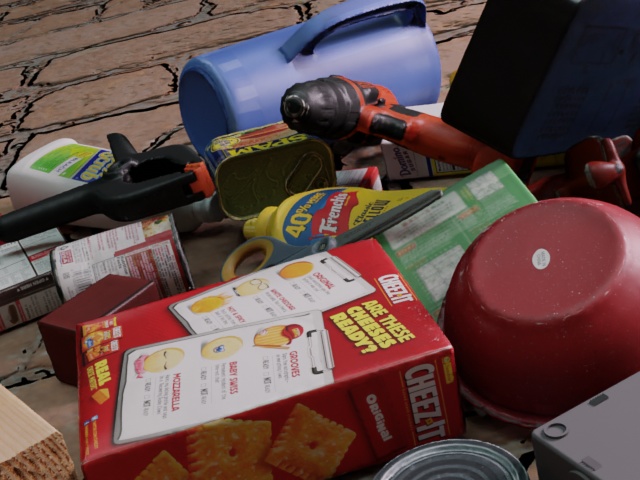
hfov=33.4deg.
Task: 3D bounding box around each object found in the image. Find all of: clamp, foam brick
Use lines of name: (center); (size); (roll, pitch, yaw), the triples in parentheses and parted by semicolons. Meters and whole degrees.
clamp: (-0.165, -0.055, 0.926); (0.210, 0.036, 0.164); (-4, 33, 35)
foam brick: (-0.158, 0.067, 0.786); (0.051, 0.053, 0.078); (6, 30, 37)

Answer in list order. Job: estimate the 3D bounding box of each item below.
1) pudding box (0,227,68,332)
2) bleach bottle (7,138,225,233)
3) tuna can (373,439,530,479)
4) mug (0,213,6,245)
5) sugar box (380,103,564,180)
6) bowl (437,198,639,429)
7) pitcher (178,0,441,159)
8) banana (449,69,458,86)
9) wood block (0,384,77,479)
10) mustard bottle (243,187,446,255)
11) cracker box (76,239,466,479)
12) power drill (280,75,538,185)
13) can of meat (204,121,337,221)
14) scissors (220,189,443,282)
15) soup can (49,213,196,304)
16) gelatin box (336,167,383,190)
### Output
pudding box: (-0.256, 0.032, 0.931); (0.090, 0.039, 0.114); (-23, 24, -16)
bleach bottle: (-0.188, -0.048, 1.039); (0.251, 0.068, 0.102); (8, 32, 35)
tuna can: (0.066, 0.139, 0.537); (0.086, 0.034, 0.086); (-11, 24, 5)
mug: (-0.351, 0.001, 1.003); (0.117, 0.093, 0.082); (-53, 40, -8)
sugar box: (0.152, -0.097, 0.982); (0.176, 0.048, 0.093); (-6, 26, 23)
bowl: (0.137, 0.028, 0.622); (0.162, 0.055, 0.162); (-16, 44, 16)
pitcher: (-0.008, -0.157, 1.036); (0.242, 0.149, 0.145); (-20, 21, -30)
banana: (0.172, -0.135, 0.905); (0.037, 0.069, 0.197); (-20, 9, 44)
wood block: (-0.222, 0.135, 0.632); (0.090, 0.090, 0.206); (-29, 28, -30)
mustard bottle: (0.020, -0.003, 0.833); (0.192, 0.058, 0.096); (3, 43, 34)
cracker box: (-0.039, 0.086, 0.661); (0.213, 0.072, 0.164); (-16, 26, -7)
power drill: (0.076, -0.086, 0.866); (0.188, 0.057, 0.184); (24, 16, 20)
can of meat: (-0.046, -0.063, 0.921); (0.102, 0.057, 0.084); (-14, 22, -10)
scissors: (-0.005, 0.001, 0.780); (0.202, 0.016, 0.096); (-37, 36, 12)
soup can: (-0.158, 0.025, 0.858); (0.102, 0.068, 0.068); (-17, 25, -6)
gelatin box: (0.004, -0.032, 0.940); (0.089, 0.030, 0.073); (-5, 27, 20)
